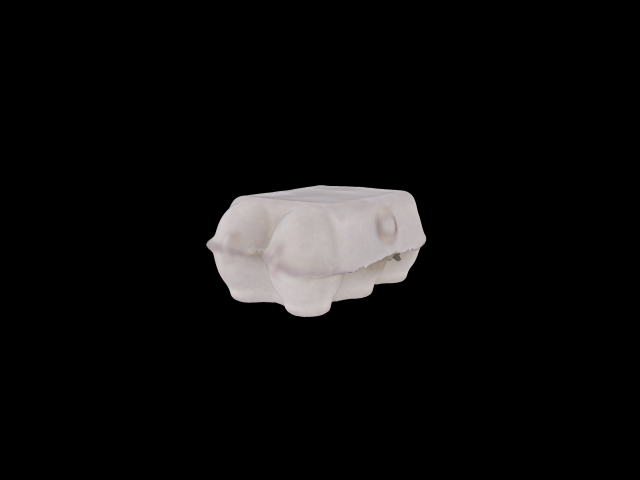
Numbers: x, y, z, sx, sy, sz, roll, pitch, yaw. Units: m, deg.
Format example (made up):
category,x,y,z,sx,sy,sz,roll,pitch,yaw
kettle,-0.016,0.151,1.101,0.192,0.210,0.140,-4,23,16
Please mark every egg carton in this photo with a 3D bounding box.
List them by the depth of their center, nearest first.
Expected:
category,x,y,z,sx,sy,sz,roll,pitch,yaw
egg carton,0.004,0.001,0.400,0.107,0.069,0.151,8,14,35
